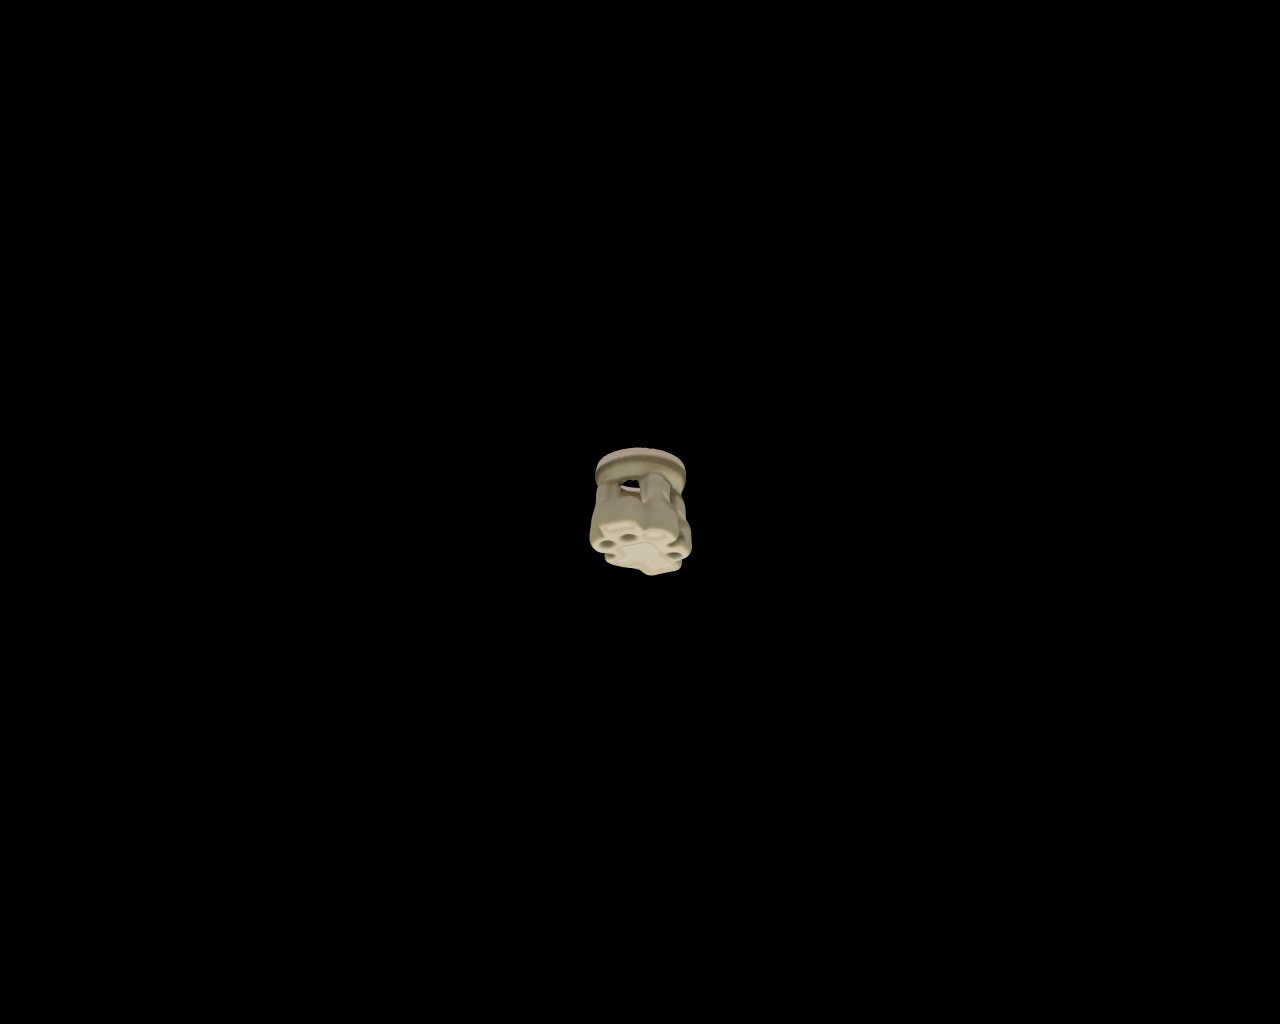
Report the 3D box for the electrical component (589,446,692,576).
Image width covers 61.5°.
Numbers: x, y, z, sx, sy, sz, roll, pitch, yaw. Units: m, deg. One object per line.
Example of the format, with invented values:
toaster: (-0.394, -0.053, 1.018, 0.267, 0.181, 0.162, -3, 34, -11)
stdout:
electrical component: (0.001, -0.003, 0.650, 0.058, 0.057, 0.078, -11, -29, 21)
